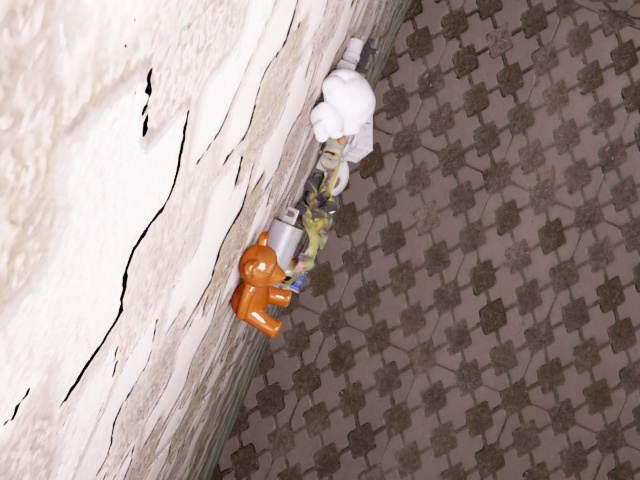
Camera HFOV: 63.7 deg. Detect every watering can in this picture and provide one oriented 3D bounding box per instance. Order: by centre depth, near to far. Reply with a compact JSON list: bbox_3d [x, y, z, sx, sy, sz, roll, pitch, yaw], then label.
[{"bbox_3d":[0.081,-0.298,2.140,0.224,0.104,0.348,87,25,-88],"label":"watering can"}]

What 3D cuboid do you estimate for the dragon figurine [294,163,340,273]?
[{"bbox_3d":[0.005,-0.083,1.657,0.238,0.122,0.417,87,23,-65],"label":"dragon figurine"}]

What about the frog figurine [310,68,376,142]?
[{"bbox_3d":[0.043,-0.284,1.096,0.163,0.122,0.134,-53,135,-44],"label":"frog figurine"}]
